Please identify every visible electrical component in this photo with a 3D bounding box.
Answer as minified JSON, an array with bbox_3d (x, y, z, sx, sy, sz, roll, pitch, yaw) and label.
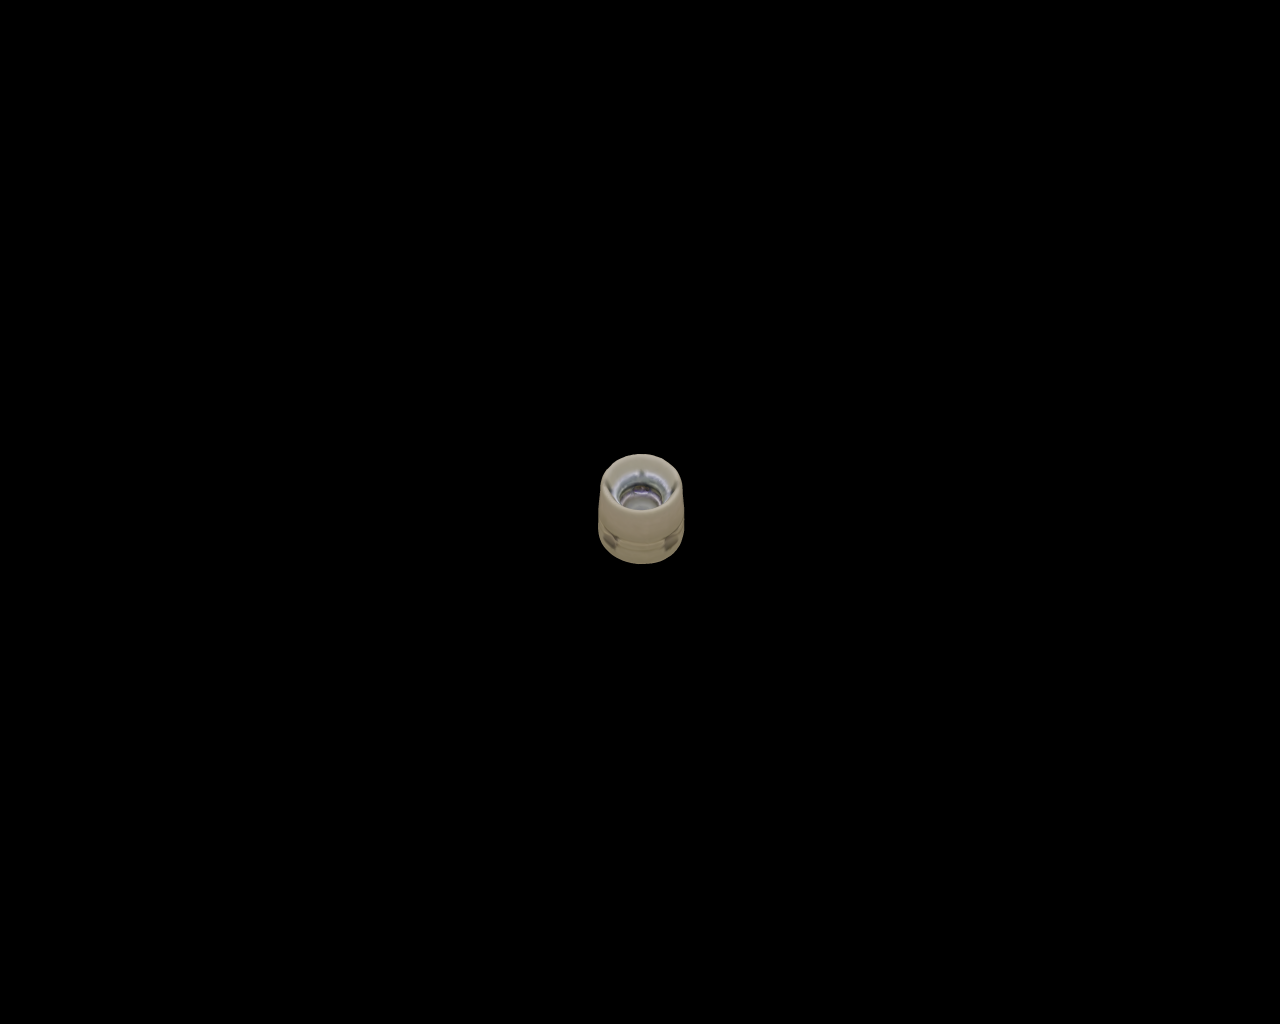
[{"bbox_3d":[0.001,-0.003,0.650,0.055,0.055,0.047,0,-40,0],"label":"electrical component"}]
